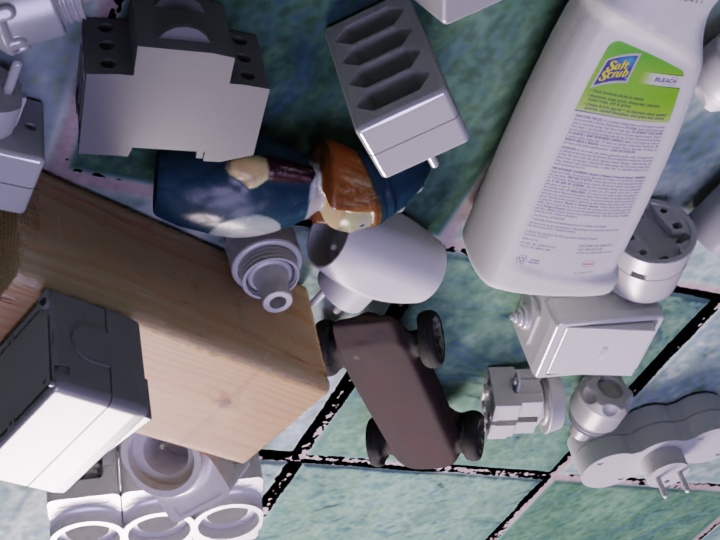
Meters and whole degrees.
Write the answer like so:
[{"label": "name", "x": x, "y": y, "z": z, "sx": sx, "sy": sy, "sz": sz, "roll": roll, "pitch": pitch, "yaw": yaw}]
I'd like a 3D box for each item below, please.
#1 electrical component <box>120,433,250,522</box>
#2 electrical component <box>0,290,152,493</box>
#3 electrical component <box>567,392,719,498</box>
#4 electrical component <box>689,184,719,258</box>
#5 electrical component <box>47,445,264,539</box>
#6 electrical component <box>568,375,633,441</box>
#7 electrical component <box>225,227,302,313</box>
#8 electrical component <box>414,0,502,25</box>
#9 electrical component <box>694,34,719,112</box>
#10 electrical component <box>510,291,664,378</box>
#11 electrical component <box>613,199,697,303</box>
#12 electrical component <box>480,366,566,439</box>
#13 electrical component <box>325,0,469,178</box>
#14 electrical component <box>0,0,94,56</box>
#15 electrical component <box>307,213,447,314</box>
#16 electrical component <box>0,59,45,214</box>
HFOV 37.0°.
[{"label": "electrical component", "x": -0.122, "y": 0.114, "z": 0.714, "sx": 0.050, "sy": 0.055, "sz": 0.089, "roll": -30, "pitch": 96, "yaw": 16}, {"label": "electrical component", "x": -0.154, "y": 0.067, "z": 0.543, "sx": 0.061, "sy": 0.061, "sz": 0.096, "roll": 25, "pitch": 125, "yaw": -38}, {"label": "electrical component", "x": 0.252, "y": 0.157, "z": 0.901, "sx": 0.138, "sy": 0.073, "sz": 0.052, "roll": -13, "pitch": 139, "yaw": -2}, {"label": "electrical component", "x": 0.256, "y": -0.048, "z": 0.696, "sx": 0.043, "sy": 0.043, "sz": 0.081, "roll": 15, "pitch": 131, "yaw": -31}, {"label": "electrical component", "x": -0.151, "y": 0.166, "z": 0.794, "sx": 0.150, "sy": 0.061, "sz": 0.089, "roll": -4, "pitch": 138, "yaw": -13}, {"label": "electrical component", "x": 0.186, "y": 0.111, "z": 0.853, "sx": 0.043, "sy": 0.043, "sz": 0.062, "roll": 1, "pitch": 138, "yaw": -19}, {"label": "electrical component", "x": -0.055, "y": -0.003, "z": 0.633, "sx": 0.043, "sy": 0.062, "sz": 0.043, "roll": -11, "pitch": 137, "yaw": -10}, {"label": "electrical component", "x": 0.057, "y": -0.167, "z": 0.474, "sx": 0.100, "sy": 0.048, "sz": 0.099, "roll": -28, "pitch": 143, "yaw": -19}, {"label": "electrical component", "x": 0.216, "y": -0.117, "z": 0.596, "sx": 0.043, "sy": 0.043, "sz": 0.062, "roll": 4, "pitch": 157, "yaw": -21}, {"label": "electrical component", "x": 0.152, "y": 0.037, "z": 0.745, "sx": 0.096, "sy": 0.061, "sz": 0.061, "roll": -3, "pitch": 138, "yaw": -14}, {"label": "electrical component", "x": 0.189, "y": -0.011, "z": 0.709, "sx": 0.055, "sy": 0.055, "sz": 0.047, "roll": -10, "pitch": 143, "yaw": -7}, {"label": "electrical component", "x": 0.125, "y": 0.101, "z": 0.821, "sx": 0.055, "sy": 0.048, "sz": 0.066, "roll": -1, "pitch": 138, "yaw": -6}, {"label": "electrical component", "x": 0.024, "y": -0.083, "z": 0.553, "sx": 0.047, "sy": 0.083, "sz": 0.075, "roll": -24, "pitch": 139, "yaw": 9}, {"label": "electrical component", "x": -0.140, "y": -0.126, "z": 0.484, "sx": 0.062, "sy": 0.048, "sz": 0.048, "roll": -17, "pitch": 140, "yaw": -9}, {"label": "electrical component", "x": 0.000, "y": 0.000, "z": 0.668, "sx": 0.077, "sy": 0.044, "sz": 0.079, "roll": 20, "pitch": 128, "yaw": -34}, {"label": "electrical component", "x": -0.186, "y": -0.075, "z": 0.523, "sx": 0.066, "sy": 0.047, "sz": 0.076, "roll": 12, "pitch": 132, "yaw": -28}]
